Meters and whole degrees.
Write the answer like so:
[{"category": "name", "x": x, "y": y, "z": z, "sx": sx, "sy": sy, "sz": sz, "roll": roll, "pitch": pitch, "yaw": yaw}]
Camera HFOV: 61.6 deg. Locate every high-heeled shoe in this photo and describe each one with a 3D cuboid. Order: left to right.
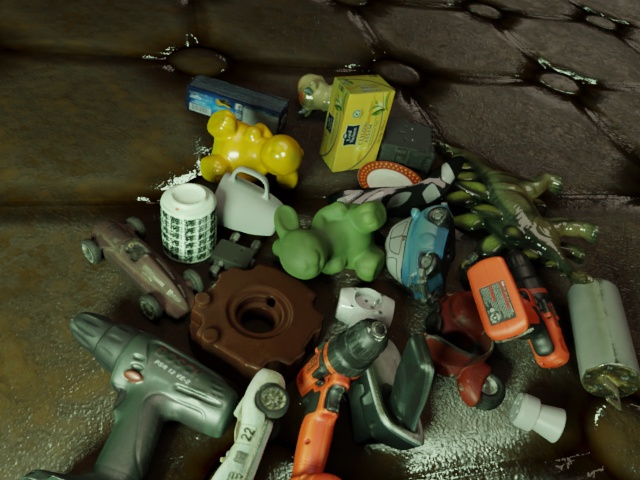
[{"category": "high-heeled shoe", "x": 0.131, "y": -0.094, "z": 0.924, "sx": 0.145, "sy": 0.086, "sz": 0.249, "roll": 42, "pitch": 73, "yaw": 2}]

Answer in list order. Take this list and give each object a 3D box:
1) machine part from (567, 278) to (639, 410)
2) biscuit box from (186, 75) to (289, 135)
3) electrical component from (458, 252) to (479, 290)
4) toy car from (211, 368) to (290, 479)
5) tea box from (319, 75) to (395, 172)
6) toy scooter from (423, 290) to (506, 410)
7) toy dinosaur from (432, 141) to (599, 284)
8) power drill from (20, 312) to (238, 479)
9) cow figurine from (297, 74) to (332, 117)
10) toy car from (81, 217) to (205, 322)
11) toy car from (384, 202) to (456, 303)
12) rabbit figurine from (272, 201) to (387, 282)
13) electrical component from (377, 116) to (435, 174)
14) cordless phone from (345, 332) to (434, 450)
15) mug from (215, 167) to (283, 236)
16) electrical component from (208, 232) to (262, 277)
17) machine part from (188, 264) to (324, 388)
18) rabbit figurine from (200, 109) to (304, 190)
[{"category": "machine part", "x": 0.414, "y": 0.140, "z": 0.790, "sx": 0.079, "sy": 0.079, "sz": 0.243, "roll": 15, "pitch": 42, "yaw": 2}, {"category": "biscuit box", "x": -0.168, "y": -0.272, "z": 1.087, "sx": 0.203, "sy": 0.059, "sz": 0.063, "roll": 19, "pitch": 44, "yaw": 5}, {"category": "electrical component", "x": 0.261, "y": 0.067, "z": 0.849, "sx": 0.078, "sy": 0.045, "sz": 0.102, "roll": -1, "pitch": 45, "yaw": -13}, {"category": "toy car", "x": -0.081, "y": 0.231, "z": 0.570, "sx": 0.056, "sy": 0.073, "sz": 0.202, "roll": 20, "pitch": 43, "yaw": 2}, {"category": "tea box", "x": 0.066, "y": -0.216, "z": 1.007, "sx": 0.098, "sy": 0.169, "sz": 0.068, "roll": -12, "pitch": 49, "yaw": -23}, {"category": "toy scooter", "x": 0.180, "y": 0.134, "z": 0.732, "sx": 0.135, "sy": 0.075, "sz": 0.184, "roll": 19, "pitch": 44, "yaw": -8}, {"category": "toy dinosaur", "x": 0.335, "y": -0.068, "z": 0.971, "sx": 0.199, "sy": 0.104, "sz": 0.472, "roll": -2, "pitch": 35, "yaw": -10}, {"category": "power drill", "x": -0.222, "y": 0.191, "z": 0.583, "sx": 0.232, "sy": 0.085, "sz": 0.207, "roll": 21, "pitch": 36, "yaw": 5}, {"category": "cow figurine", "x": 0.037, "y": -0.292, "z": 1.146, "sx": 0.195, "sy": 0.085, "sz": 0.127, "roll": 30, "pitch": 44, "yaw": 11}, {"category": "toy car", "x": -0.248, "y": 0.034, "z": 0.753, "sx": 0.202, "sy": 0.053, "sz": 0.089, "roll": 37, "pitch": 45, "yaw": 25}, {"category": "toy car", "x": 0.154, "y": 0.019, "z": 0.844, "sx": 0.103, "sy": 0.109, "sz": 0.162, "roll": 5, "pitch": 51, "yaw": 26}, {"category": "rabbit figurine", "x": -0.002, "y": -0.002, "z": 0.787, "sx": 0.159, "sy": 0.121, "sz": 0.170, "roll": 21, "pitch": 26, "yaw": 32}, {"category": "electrical component", "x": 0.163, "y": -0.196, "z": 1.094, "sx": 0.134, "sy": 0.058, "sz": 0.115, "roll": 10, "pitch": 42, "yaw": -4}, {"category": "cordless phone", "x": 0.085, "y": 0.144, "z": 0.623, "sx": 0.089, "sy": 0.184, "sz": 0.147, "roll": -1, "pitch": 45, "yaw": -9}, {"category": "mug", "x": -0.110, "y": -0.060, "z": 0.853, "sx": 0.107, "sy": 0.109, "sz": 0.081, "roll": 23, "pitch": 28, "yaw": -6}, {"category": "electrical component", "x": -0.129, "y": 0.027, "z": 0.811, "sx": 0.063, "sy": 0.021, "sz": 0.094, "roll": 20, "pitch": 43, "yaw": 6}, {"category": "machine part", "x": -0.082, "y": 0.108, "z": 0.713, "sx": 0.179, "sy": 0.056, "sz": 0.179, "roll": 8, "pitch": 43, "yaw": -8}, {"category": "rabbit figurine", "x": -0.095, "y": -0.137, "z": 0.908, "sx": 0.173, "sy": 0.122, "sz": 0.162, "roll": 7, "pitch": -10, "yaw": 41}]
